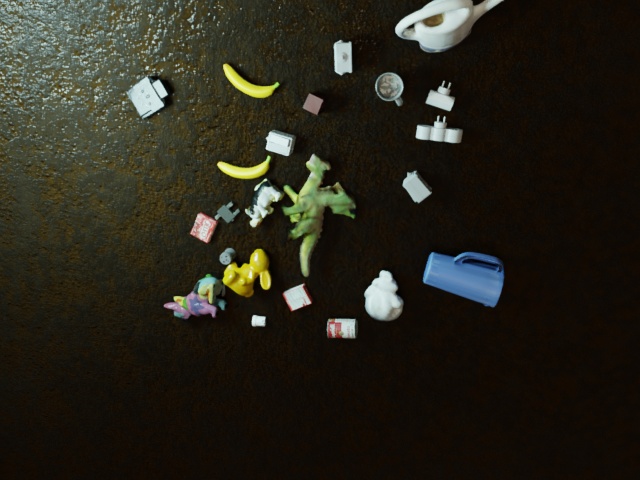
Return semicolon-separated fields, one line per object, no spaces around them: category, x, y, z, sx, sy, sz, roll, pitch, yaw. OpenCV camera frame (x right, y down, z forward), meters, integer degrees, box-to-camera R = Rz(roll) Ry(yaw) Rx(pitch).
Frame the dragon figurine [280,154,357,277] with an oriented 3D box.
dragon figurine;0.005;-0.087;1.731;0.242;0.124;0.405;-13;106;7

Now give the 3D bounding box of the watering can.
watering can;0.384;-0.612;1.418;0.346;0.225;0.104;-12;89;15

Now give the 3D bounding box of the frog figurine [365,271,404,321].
frog figurine;0.224;0.193;1.761;0.138;0.124;0.156;27;125;23
